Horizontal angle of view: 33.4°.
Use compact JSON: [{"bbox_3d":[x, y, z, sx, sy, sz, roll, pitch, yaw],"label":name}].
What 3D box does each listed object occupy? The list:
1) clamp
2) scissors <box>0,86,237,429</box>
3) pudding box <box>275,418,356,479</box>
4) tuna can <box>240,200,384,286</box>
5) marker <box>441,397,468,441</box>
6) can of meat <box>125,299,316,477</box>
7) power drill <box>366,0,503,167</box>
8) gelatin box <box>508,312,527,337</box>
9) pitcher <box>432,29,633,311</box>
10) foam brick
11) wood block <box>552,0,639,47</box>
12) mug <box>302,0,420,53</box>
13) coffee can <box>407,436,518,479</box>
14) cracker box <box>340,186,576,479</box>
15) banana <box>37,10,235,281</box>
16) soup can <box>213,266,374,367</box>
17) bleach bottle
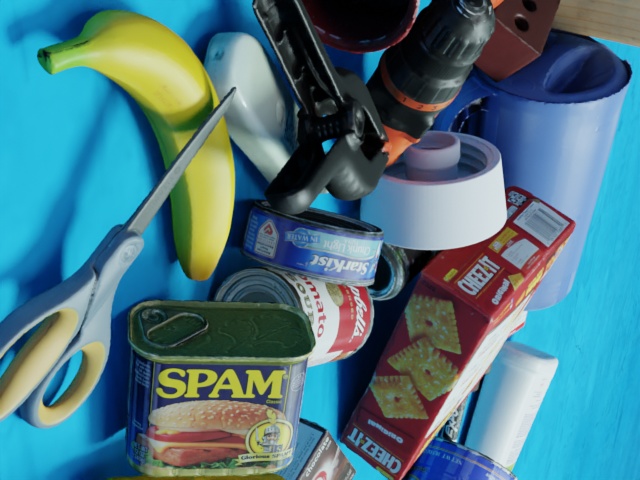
[{"bbox_3d":[0.004,-0.057,0.605,0.171,0.039,0.120,33,59,-62],"label":"clamp"},{"bbox_3d":[-0.099,0.019,0.533,0.201,0.016,0.096,-48,154,-19],"label":"scissors"},{"bbox_3d":[-0.023,0.200,0.805,0.113,0.039,0.090,-60,151,-21],"label":"pudding box"},{"bbox_3d":[-0.004,0.001,0.659,0.086,0.086,0.034,-1,106,-62],"label":"tuna can"},{"bbox_3d":[0.142,0.193,1.137,0.020,0.020,0.121,-14,119,-59],"label":"marker"},{"bbox_3d":[-0.059,0.084,0.599,0.057,0.102,0.084,-110,-155,-60],"label":"can of meat"},{"bbox_3d":[0.089,-0.150,0.701,0.187,0.057,0.185,-57,-176,-28],"label":"power drill"},{"bbox_3d":[0.204,0.060,1.157,0.073,0.030,0.089,-23,126,-55],"label":"gelatin box"},{"bbox_3d":[0.179,-0.055,0.947,0.144,0.149,0.243,-63,160,-49],"label":"pitcher"},{"bbox_3d":[0.148,-0.176,0.840,0.053,0.051,0.078,35,58,-19],"label":"foam brick"},{"bbox_3d":[0.249,-0.219,0.863,0.090,0.206,0.090,-47,145,-39],"label":"wood block"},{"bbox_3d":[0.027,-0.177,0.603,0.081,0.093,0.117,-57,148,-37],"label":"mug"},{"bbox_3d":[0.123,0.282,1.065,0.140,0.103,0.102,-62,152,-18],"label":"coffee can"},{"bbox_3d":[0.110,0.077,0.881,0.163,0.072,0.214,-40,159,-45],"label":"cracker box"},{"bbox_3d":[-0.078,-0.053,0.545,0.069,0.037,0.197,-43,145,-12],"label":"banana"},{"bbox_3d":[-0.017,0.049,0.685,0.102,0.069,0.068,0,106,-63],"label":"soup can"},{"bbox_3d":[0.197,0.243,1.230,0.102,0.068,0.251,11,100,-62],"label":"bleach bottle"}]
